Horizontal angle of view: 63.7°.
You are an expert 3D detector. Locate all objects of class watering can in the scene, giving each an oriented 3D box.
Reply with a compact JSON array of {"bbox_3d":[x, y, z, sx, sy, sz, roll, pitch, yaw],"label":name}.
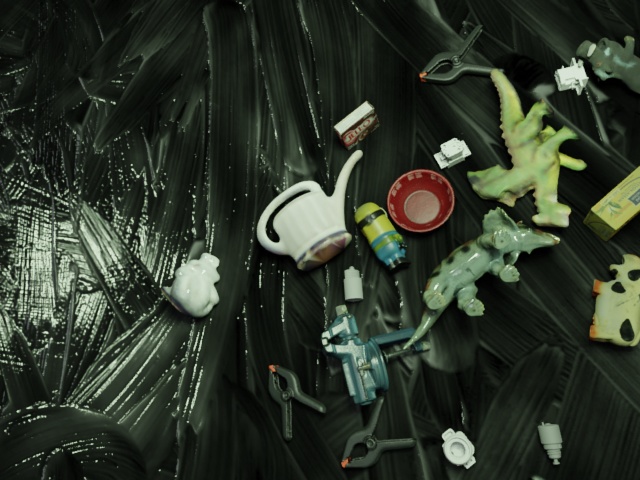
[{"bbox_3d":[0.004,-0.065,1.296,0.347,0.103,0.228,-34,67,4],"label":"watering can"}]

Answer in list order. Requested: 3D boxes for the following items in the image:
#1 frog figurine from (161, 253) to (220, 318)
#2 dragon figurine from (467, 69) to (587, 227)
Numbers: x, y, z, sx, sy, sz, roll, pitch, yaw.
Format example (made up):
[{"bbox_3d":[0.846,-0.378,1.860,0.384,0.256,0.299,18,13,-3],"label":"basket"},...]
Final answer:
[{"bbox_3d":[-0.310,0.116,1.325,0.137,0.122,0.160,46,79,-9],"label":"frog figurine"},{"bbox_3d":[0.458,-0.199,1.217,0.241,0.121,0.417,-39,64,10],"label":"dragon figurine"}]
